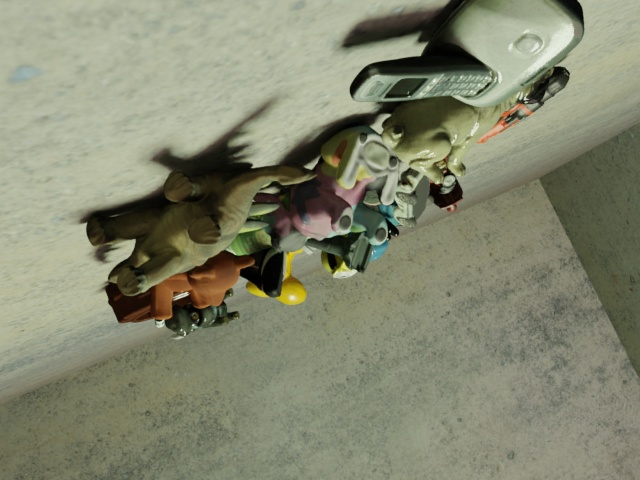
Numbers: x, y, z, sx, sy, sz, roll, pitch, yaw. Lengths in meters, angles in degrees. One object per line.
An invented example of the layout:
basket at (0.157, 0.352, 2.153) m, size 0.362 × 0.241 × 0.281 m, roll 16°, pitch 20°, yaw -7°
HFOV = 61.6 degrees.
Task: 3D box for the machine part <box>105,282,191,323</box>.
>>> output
machine part at (-0.300, 0.092, 1.072) m, size 0.201 × 0.087 × 0.201 m, roll -25°, pitch 174°, yaw 9°

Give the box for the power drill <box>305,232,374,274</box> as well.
power drill at (-0.002, -0.003, 1.045) m, size 0.086 × 0.208 × 0.232 m, roll -66°, pitch 159°, yaw -1°

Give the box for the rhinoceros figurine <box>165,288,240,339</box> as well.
rhinoceros figurine at (-0.235, 0.143, 1.065) m, size 0.112 × 0.073 × 0.190 m, roll -15°, pitch 177°, yaw 14°

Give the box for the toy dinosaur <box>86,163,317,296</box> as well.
toy dinosaur at (-0.180, -0.004, 0.687) m, size 0.472 × 0.105 × 0.198 m, roll -20°, pitch 180°, yaw 35°

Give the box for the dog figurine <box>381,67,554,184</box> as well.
dog figurine at (0.184, -0.178, 0.678) m, size 0.172 × 0.121 × 0.190 m, roll -20°, pitch 159°, yaw -48°

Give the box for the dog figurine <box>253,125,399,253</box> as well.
dog figurine at (-0.006, -0.070, 0.777) m, size 0.108 × 0.191 × 0.219 m, roll 10°, pitch -179°, yaw -43°

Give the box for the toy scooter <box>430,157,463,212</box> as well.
toy scooter at (0.229, -0.120, 1.024) m, size 0.075 × 0.135 × 0.184 m, roll -25°, pitch 172°, yaw 6°

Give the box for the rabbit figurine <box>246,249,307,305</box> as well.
rabbit figurine at (-0.097, 0.083, 1.322) m, size 0.162 × 0.173 × 0.122 m, roll -24°, pitch 178°, yaw -38°

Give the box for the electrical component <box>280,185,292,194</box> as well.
electrical component at (-0.019, -0.091, 0.881) m, size 0.094 × 0.021 × 0.063 m, roll -16°, pitch 170°, yaw -41°

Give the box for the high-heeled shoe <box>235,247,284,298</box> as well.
high-heeled shoe at (-0.140, 0.042, 0.967) m, size 0.145 × 0.086 × 0.249 m, roll 2°, pitch -167°, yaw -6°

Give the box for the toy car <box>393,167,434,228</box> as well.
toy car at (0.167, -0.082, 0.971) m, size 0.073 × 0.056 × 0.201 m, roll -52°, pitch 161°, yaw -10°

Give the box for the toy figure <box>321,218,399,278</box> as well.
toy figure at (0.079, 0.013, 1.123) m, size 0.082 × 0.089 × 0.180 m, roll 13°, pitch 139°, yaw -40°

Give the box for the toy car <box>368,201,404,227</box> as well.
toy car at (0.123, -0.073, 1.136) m, size 0.103 × 0.109 × 0.161 m, roll -22°, pitch 171°, yaw -1°

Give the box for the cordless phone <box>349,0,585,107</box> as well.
cordless phone at (0.124, -0.176, 0.485) m, size 0.184 × 0.088 × 0.146 m, roll -15°, pitch 170°, yaw -27°

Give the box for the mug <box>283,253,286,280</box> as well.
mug at (-0.102, 0.035, 1.130) m, size 0.081 × 0.107 × 0.109 m, roll -13°, pitch 143°, yaw 24°

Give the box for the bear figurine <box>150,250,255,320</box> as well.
bear figurine at (-0.195, 0.071, 0.878) m, size 0.120 × 0.131 × 0.196 m, roll -16°, pitch -164°, yaw -42°
